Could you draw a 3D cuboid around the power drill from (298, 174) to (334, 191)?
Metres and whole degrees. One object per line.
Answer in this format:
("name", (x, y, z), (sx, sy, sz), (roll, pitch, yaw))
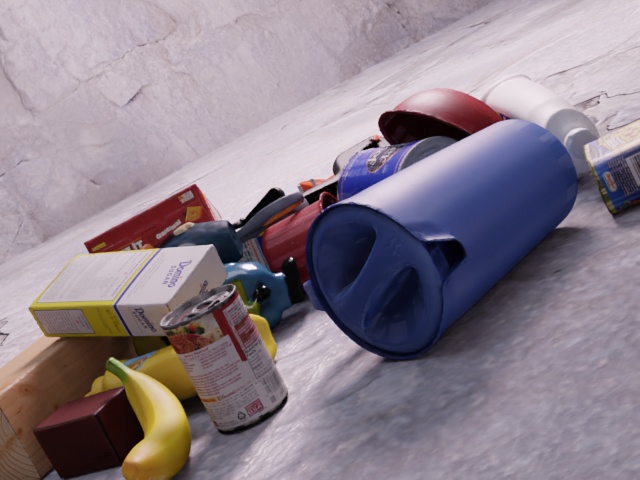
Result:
("power drill", (0.075, -0.093, 1.475), (0.187, 0.057, 0.185), (-28, 12, -18))

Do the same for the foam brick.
("foam brick", (-0.199, 0.169, 0.937), (0.078, 0.053, 0.051), (-18, 14, 30))

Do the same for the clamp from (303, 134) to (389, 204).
("clamp", (0.065, -0.078, 1.330), (0.165, 0.036, 0.209), (3, 29, 20))

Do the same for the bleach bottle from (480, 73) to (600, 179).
("bleach bottle", (0.236, -0.119, 1.117), (0.068, 0.102, 0.251), (-31, 10, 3))

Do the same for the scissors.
("scissors", (-0.093, -0.003, 1.146), (0.201, 0.016, 0.096), (-27, -10, -22))

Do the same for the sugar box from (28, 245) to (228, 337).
("sugar box", (-0.185, 0.051, 1.030), (0.176, 0.048, 0.093), (-1, 36, 31))

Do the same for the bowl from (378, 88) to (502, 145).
("bowl", (0.146, -0.117, 1.154), (0.055, 0.162, 0.162), (-63, 23, -14))

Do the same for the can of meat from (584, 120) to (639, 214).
("can of meat", (0.281, -0.071, 0.933), (0.084, 0.057, 0.102), (-25, 11, 18))

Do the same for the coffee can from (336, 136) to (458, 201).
("coffee can", (0.094, -0.054, 1.144), (0.102, 0.103, 0.140), (-31, 13, -23))

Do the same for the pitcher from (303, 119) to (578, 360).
("pitcher", (0.104, -0.011, 0.895), (0.149, 0.145, 0.242), (30, 42, 28))

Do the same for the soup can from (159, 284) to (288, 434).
("soup can", (-0.076, 0.096, 0.863), (0.068, 0.102, 0.068), (-25, 12, 6))

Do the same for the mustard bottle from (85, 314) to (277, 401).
("mustard bottle", (-0.140, 0.124, 0.981), (0.192, 0.058, 0.096), (-21, 3, 24))

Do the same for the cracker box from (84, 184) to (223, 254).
("cracker box", (-0.210, 0.008, 1.451), (0.164, 0.072, 0.213), (-29, -8, -2))

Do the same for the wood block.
("wood block", (-0.264, 0.151, 1.065), (0.091, 0.090, 0.205), (-19, 14, 32))

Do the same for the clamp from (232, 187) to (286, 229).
("clamp", (-0.093, -0.015, 1.401), (0.120, 0.039, 0.171), (-31, -7, -5))

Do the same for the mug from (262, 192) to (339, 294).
("mug", (-0.008, 0.001, 1.148), (0.082, 0.093, 0.117), (-28, 27, 18))

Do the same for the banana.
("banana", (-0.135, 0.152, 0.852), (0.037, 0.069, 0.198), (-69, 20, 9))
